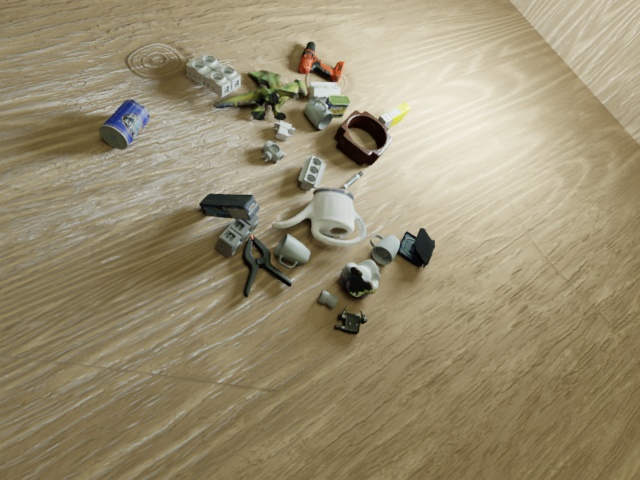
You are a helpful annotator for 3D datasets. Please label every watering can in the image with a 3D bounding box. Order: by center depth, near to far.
[{"bbox_3d":[0.006,-0.092,1.825,0.347,0.102,0.229,12,57,-17],"label":"watering can"}]

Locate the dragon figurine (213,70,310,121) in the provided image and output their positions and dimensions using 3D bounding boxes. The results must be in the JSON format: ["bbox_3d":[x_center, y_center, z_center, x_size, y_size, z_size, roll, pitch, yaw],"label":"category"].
[{"bbox_3d":[-0.226,-0.590,2.036,0.411,0.119,0.248,-1,46,-19],"label":"dragon figurine"}]

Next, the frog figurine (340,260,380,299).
[{"bbox_3d":[0.141,0.127,1.779,0.137,0.121,0.161,28,19,3],"label":"frog figurine"}]
